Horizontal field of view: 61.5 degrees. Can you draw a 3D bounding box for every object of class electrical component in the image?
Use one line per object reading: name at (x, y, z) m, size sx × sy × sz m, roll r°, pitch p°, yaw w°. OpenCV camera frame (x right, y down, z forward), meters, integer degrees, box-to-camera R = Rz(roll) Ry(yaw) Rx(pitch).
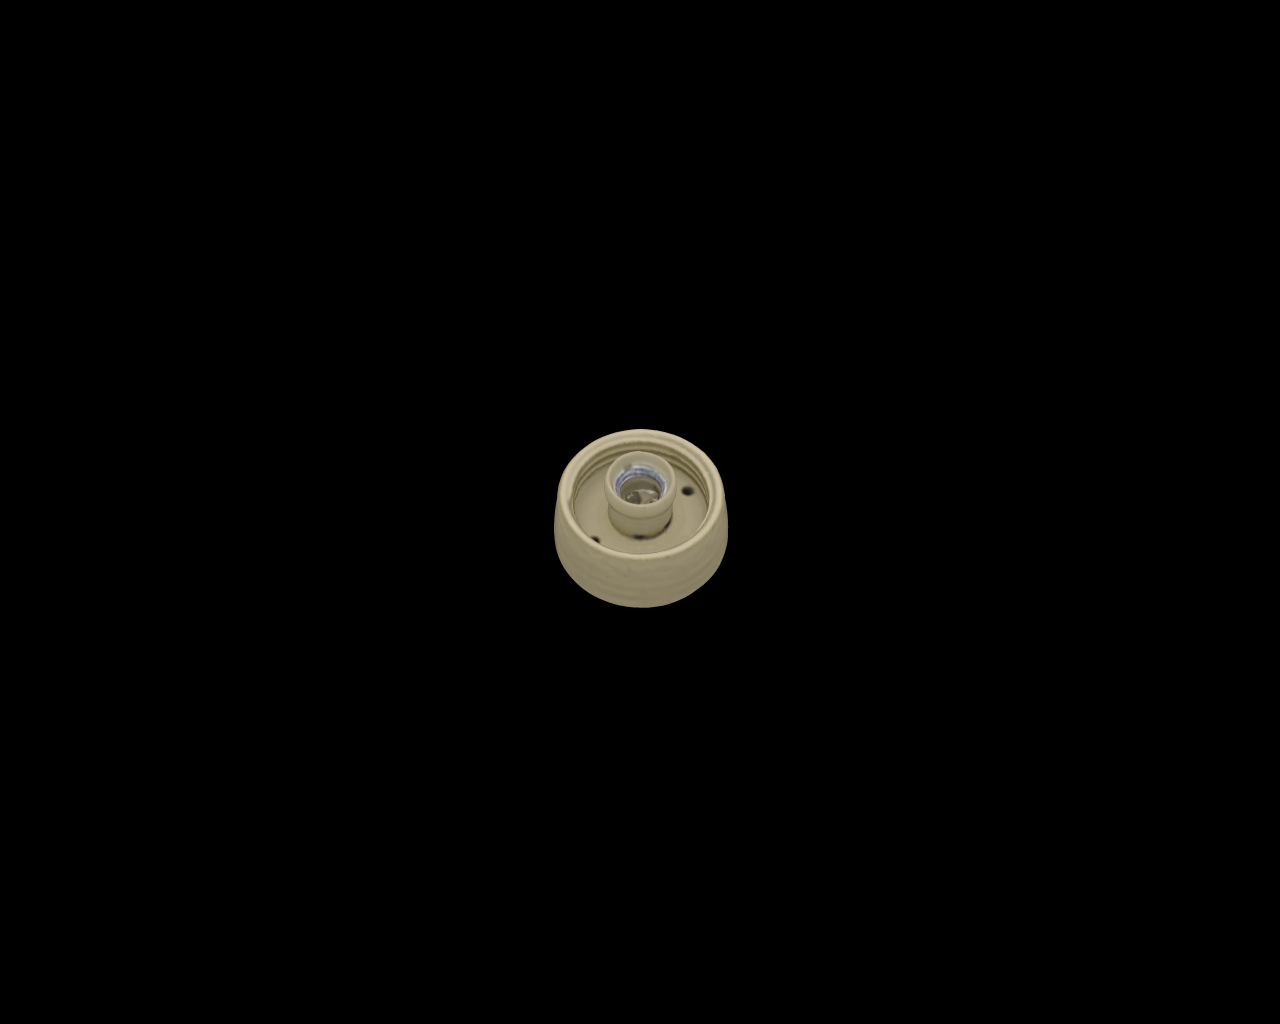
electrical component at (0.001, -0.003, 0.650) m, size 0.108 × 0.108 × 0.060 m, roll 0°, pitch -36°, yaw 0°
